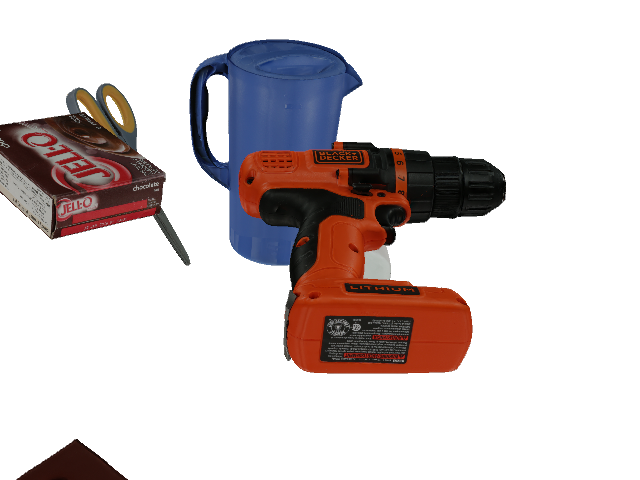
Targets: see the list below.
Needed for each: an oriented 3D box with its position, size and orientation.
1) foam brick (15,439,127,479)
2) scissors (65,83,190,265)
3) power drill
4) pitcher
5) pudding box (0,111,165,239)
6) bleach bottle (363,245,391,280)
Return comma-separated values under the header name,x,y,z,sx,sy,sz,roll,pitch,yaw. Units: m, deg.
name,x,y,z,sx,sy,sz,roll,pitch,yaw
foam brick,-0.100,0.137,0.467,0.078,0.051,0.052,27,45,35
scissors,-0.179,-0.075,1.062,0.016,0.201,0.096,-24,27,25
power drill,0.042,0.003,0.674,0.184,0.057,0.187,-1,35,-5
pitcher,-0.056,-0.099,1.214,0.144,0.243,0.149,-21,38,-40
pudding box,-0.179,-0.049,0.757,0.089,0.039,0.114,-15,37,-41
bleach bottle,0.019,0.007,1.007,0.068,0.103,0.251,20,18,-7
